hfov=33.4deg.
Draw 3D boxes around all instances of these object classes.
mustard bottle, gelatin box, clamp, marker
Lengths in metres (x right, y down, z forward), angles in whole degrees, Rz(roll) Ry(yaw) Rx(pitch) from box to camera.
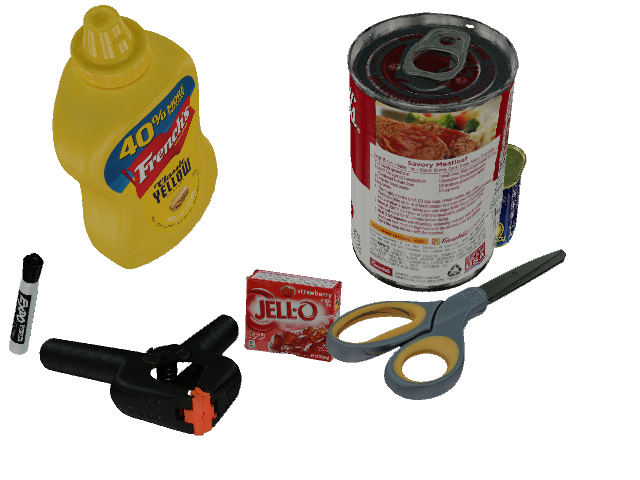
[{"bbox_3d":[-0.109,-0.065,0.620,0.058,0.096,0.191,34,-24,19],"label":"mustard bottle"},{"bbox_3d":[-0.027,0.071,1.007,0.089,0.073,0.030,7,17,15],"label":"gelatin box"},{"bbox_3d":[-0.108,0.097,0.809,0.164,0.036,0.210,-10,13,-27],"label":"clamp"},{"bbox_3d":[-0.288,0.062,1.043,0.020,0.121,0.020,14,34,-10],"label":"marker"}]

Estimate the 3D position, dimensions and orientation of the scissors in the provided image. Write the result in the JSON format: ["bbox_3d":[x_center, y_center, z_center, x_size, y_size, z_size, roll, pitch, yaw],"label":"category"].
[{"bbox_3d":[0.102,0.053,0.696,0.201,0.016,0.096,-13,37,-21],"label":"scissors"}]

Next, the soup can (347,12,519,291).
[{"bbox_3d":[0.046,-0.036,0.459,0.068,0.102,0.068,-1,43,1],"label":"soup can"}]

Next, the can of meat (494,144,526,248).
[{"bbox_3d":[0.130,-0.045,0.966,0.102,0.057,0.084,14,-40,18],"label":"can of meat"}]
